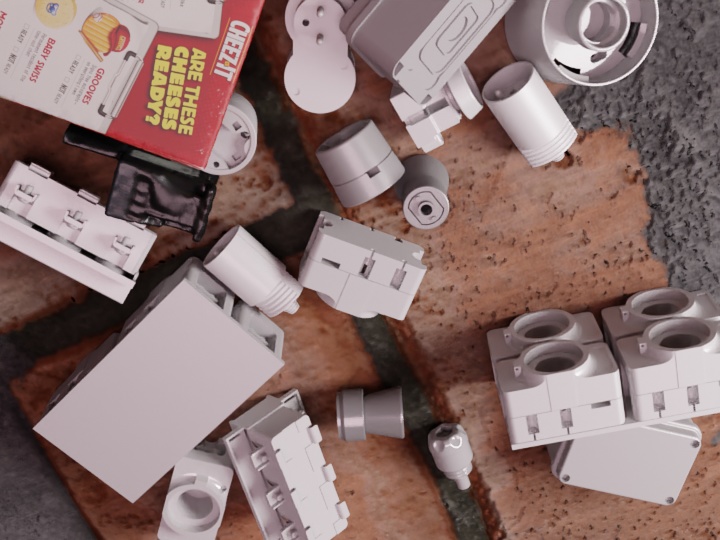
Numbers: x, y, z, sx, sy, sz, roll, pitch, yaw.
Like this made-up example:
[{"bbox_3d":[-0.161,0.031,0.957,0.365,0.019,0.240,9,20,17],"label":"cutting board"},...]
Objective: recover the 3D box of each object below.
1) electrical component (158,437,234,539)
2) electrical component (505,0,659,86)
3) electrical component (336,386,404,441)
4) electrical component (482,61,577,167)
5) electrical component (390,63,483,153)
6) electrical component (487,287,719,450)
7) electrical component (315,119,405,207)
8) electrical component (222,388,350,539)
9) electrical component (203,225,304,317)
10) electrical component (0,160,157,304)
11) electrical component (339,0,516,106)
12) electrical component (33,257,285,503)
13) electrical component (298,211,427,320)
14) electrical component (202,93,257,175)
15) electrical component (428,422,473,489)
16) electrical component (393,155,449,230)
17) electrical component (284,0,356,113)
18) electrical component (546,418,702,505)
[{"bbox_3d":[-0.141,0.193,0.937,0.050,0.055,0.089,14,113,-7],"label":"electrical component"},{"bbox_3d":[0.163,-0.182,0.783,0.099,0.064,0.099,-4,109,-13],"label":"electrical component"},{"bbox_3d":[0.009,0.122,0.914,0.055,0.045,0.045,-4,114,1],"label":"electrical component"},{"bbox_3d":[0.131,-0.112,0.809,0.043,0.043,0.081,-33,123,13],"label":"electrical component"},{"bbox_3d":[0.058,-0.127,0.803,0.055,0.048,0.066,-25,112,18],"label":"electrical component"},{"bbox_3d":[0.202,0.073,0.861,0.186,0.105,0.060,-11,114,4],"label":"electrical component"},{"bbox_3d":[-0.001,-0.082,0.818,0.055,0.055,0.047,-28,108,11],"label":"electrical component"},{"bbox_3d":[-0.058,0.175,0.919,0.079,0.063,0.121,-33,117,-31],"label":"electrical component"},{"bbox_3d":[-0.081,0.006,0.861,0.081,0.043,0.043,42,107,-17],"label":"electrical component"},{"bbox_3d":[-0.223,-0.032,0.830,0.121,0.079,0.063,29,89,-13],"label":"electrical component"},{"bbox_3d":[0.049,-0.181,0.745,0.057,0.078,0.113,43,96,23],"label":"electrical component"},{"bbox_3d":[-0.163,0.089,0.888,0.105,0.060,0.186,42,107,-17],"label":"electrical component"},{"bbox_3d":[0.000,0.000,0.856,0.089,0.050,0.055,20,112,-9],"label":"electrical component"},{"bbox_3d":[-0.104,-0.105,0.809,0.055,0.047,0.055,0,114,-1],"label":"electrical component"},{"bbox_3d":[0.082,0.165,0.940,0.035,0.035,0.061,-18,115,7],"label":"electrical component"},{"bbox_3d":[0.049,-0.057,0.822,0.044,0.065,0.044,0,114,-1],"label":"electrical component"},{"bbox_3d":[-0.028,-0.178,0.763,0.052,0.073,0.138,1,114,-1],"label":"electrical component"},{"bbox_3d":[0.224,0.148,0.921,0.113,0.057,0.078,13,113,-7],"label":"electrical component"}]
